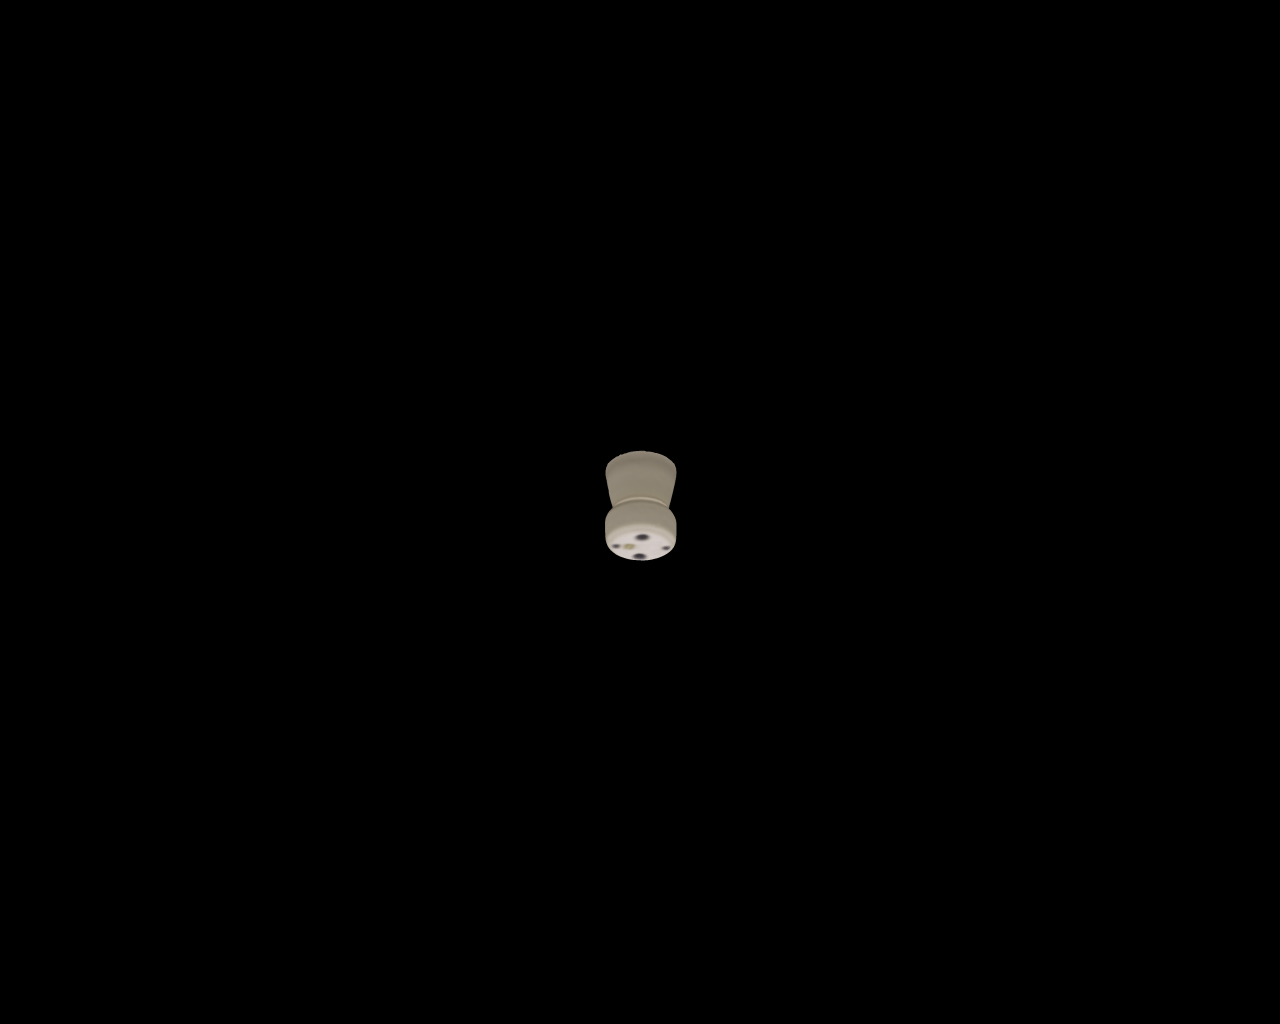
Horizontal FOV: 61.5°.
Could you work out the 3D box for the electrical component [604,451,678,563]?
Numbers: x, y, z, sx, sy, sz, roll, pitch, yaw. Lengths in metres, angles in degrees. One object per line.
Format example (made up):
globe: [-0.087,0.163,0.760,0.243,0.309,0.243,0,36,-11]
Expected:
electrical component: [0.001,-0.003,0.650,0.045,0.055,0.044,0,-31,0]
